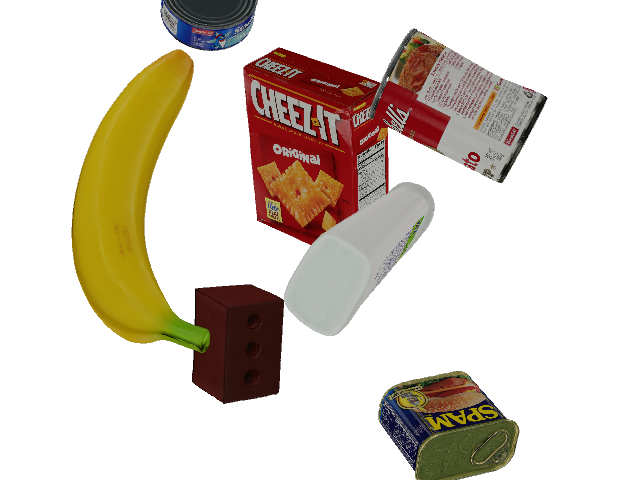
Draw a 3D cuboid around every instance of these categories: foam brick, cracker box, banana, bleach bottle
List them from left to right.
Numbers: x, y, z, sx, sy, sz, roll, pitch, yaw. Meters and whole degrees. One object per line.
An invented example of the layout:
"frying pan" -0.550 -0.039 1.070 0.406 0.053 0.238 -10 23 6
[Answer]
"banana" -0.098 -0.021 0.571 0.069 0.198 0.037 -4 -32 -6
"foam brick" -0.064 0.078 0.823 0.052 0.078 0.051 -5 14 -34
"cracker box" -0.005 -0.095 1.233 0.164 0.214 0.072 25 45 34
"bleach bottle" 0.056 0.003 1.076 0.068 0.103 0.250 35 29 10

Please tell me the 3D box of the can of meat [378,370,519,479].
"can of meat" 0.114 0.167 0.968 0.102 0.057 0.084 -7 31 -22

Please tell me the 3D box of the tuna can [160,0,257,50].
"tuna can" -0.100 -0.212 0.956 0.086 0.086 0.034 0 -31 -12

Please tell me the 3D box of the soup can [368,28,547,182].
"soup can" 0.093 -0.091 0.725 0.102 0.068 0.068 28 3 6
